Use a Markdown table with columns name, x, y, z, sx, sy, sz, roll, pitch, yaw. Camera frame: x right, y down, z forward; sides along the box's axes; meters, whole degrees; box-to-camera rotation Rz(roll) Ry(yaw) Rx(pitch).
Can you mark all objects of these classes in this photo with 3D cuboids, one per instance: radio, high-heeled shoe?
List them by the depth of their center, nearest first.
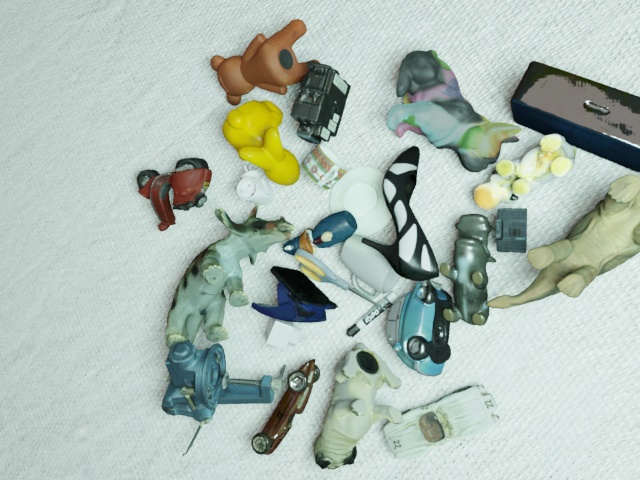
| name | x | y | z | sx | sy | sz | roll | pitch | yaw |
| --- | --- | --- | --- | --- | --- | --- | --- | --- | --- |
| radio | 0.419 | -0.188 | 0.835 | 0.230 | 0.131 | 0.073 | 30 | 97 | 20 |
| high-heeled shoe | 0.171 | -0.051 | 0.919 | 0.145 | 0.086 | 0.248 | 21 | 70 | 18 |

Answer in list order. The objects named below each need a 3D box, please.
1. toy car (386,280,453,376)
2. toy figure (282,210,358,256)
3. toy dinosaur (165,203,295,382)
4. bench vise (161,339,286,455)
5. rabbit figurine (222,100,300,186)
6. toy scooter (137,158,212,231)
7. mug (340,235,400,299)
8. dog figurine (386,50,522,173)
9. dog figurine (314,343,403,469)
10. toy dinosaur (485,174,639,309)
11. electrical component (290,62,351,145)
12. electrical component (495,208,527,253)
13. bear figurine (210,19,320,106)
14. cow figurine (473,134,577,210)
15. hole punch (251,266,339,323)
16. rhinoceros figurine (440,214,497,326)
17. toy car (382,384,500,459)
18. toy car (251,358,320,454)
| name | x | y | z | sx | sy | sz | roll | pitch | yaw |
| --- | --- | --- | --- | --- | --- | --- | --- | --- | --- |
| toy car | 0.164 | 0.149 | 0.926 | 0.103 | 0.109 | 0.161 | -3 | 76 | 37 |
| toy figure | -0.003 | -0.004 | 1.011 | 0.154 | 0.064 | 0.058 | -28 | 74 | 27 |
| toy dinosaur | -0.220 | 0.088 | 1.059 | 0.404 | 0.131 | 0.192 | -48 | 29 | 24 |
| bench vise | -0.186 | 0.284 | 1.018 | 0.241 | 0.129 | 0.223 | 0 | 117 | 8 |
| rabbit figurine | -0.098 | -0.180 | 1.029 | 0.122 | 0.162 | 0.173 | -36 | 93 | 2 |
| toy scooter | -0.302 | -0.092 | 1.124 | 0.184 | 0.075 | 0.135 | -10 | 83 | 22 |
| mug | 0.089 | 0.046 | 0.976 | 0.107 | 0.081 | 0.109 | 34 | 127 | 25 |
| dog figurine | 0.237 | -0.220 | 0.921 | 0.219 | 0.108 | 0.191 | 14 | 89 | 16 |
| dog figurine | 0.045 | 0.301 | 0.972 | 0.121 | 0.172 | 0.190 | 27 | 127 | -14 |
| toy dinosaur | 0.446 | -0.029 | 0.778 | 0.471 | 0.198 | 0.105 | -36 | 75 | 15 |
| electrical component | 0.000 | -0.247 | 1.001 | 0.058 | 0.115 | 0.134 | 19 | 91 | 23 |
| electrical component | 0.311 | -0.016 | 0.870 | 0.048 | 0.119 | 0.074 | 1 | 84 | 20 |
| bear figurine | -0.114 | -0.341 | 1.065 | 0.196 | 0.132 | 0.120 | 2 | 125 | 49 |
| cow figurine | 0.337 | -0.109 | 0.890 | 0.167 | 0.098 | 0.068 | -31 | 81 | 35 |
| hole punch | -0.049 | 0.118 | 0.992 | 0.116 | 0.142 | 0.092 | 39 | 98 | 32 |
| rhinoceros figurine | 0.255 | 0.052 | 0.893 | 0.073 | 0.112 | 0.190 | 5 | 102 | 39 |
| toy car | 0.206 | 0.312 | 0.921 | 0.202 | 0.056 | 0.073 | -28 | 78 | 17 |
| toy car | -0.058 | 0.313 | 1.001 | 0.053 | 0.089 | 0.202 | 33 | 97 | 19 |
